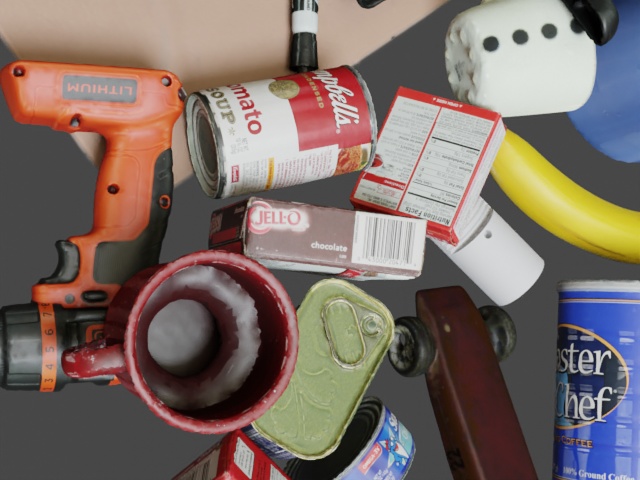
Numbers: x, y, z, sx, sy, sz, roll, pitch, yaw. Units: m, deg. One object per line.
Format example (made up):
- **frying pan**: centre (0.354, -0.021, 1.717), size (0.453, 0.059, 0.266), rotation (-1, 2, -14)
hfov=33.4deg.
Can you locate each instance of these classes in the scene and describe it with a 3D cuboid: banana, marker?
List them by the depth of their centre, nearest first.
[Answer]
- **marker**: centre (-0.009, -0.165, 0.697), size (0.020, 0.020, 0.121), rotation (2, 85, -19)
- **banana**: centre (0.191, -0.024, 0.748), size (0.197, 0.037, 0.069), rotation (16, 63, -18)

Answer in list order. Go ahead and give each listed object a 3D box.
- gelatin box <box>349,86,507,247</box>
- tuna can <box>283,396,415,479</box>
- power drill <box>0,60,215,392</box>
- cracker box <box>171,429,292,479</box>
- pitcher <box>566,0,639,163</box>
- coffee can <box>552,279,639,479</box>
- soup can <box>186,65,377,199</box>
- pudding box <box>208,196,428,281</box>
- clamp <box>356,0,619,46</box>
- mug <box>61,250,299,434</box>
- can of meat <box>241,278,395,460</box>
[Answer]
- **gelatin box**: centre (0.070, -0.048, 0.690), size (0.073, 0.030, 0.089), rotation (18, 77, 24)
- **tuna can**: centre (0.016, 0.137, 0.648), size (0.086, 0.086, 0.033), rotation (-46, 102, -16)
- **power drill**: centre (-0.147, -0.006, 0.620), size (0.184, 0.057, 0.187), rotation (0, 89, -23)
- **cracker box**: centre (-0.036, 0.235, 0.602), size (0.164, 0.072, 0.213), rotation (-41, 101, 11)
- **pitcher**: centre (0.266, -0.141, 0.670), size (0.149, 0.243, 0.145), rotation (20, 77, -22)
- **coffee can**: centre (0.207, 0.100, 0.706), size (0.102, 0.103, 0.140), rotation (5, 85, -19)
- **soup can**: centre (-0.025, -0.067, 0.658), size (0.102, 0.069, 0.068), rotation (-13, 90, -20)
- **pudding box**: centre (-0.004, 0.001, 0.649), size (0.113, 0.090, 0.039), rotation (9, 84, -19)
- **clamp**: centre (0.116, -0.213, 0.706), size (0.164, 0.036, 0.210), rotation (7, 56, 9)
- **mug**: centre (-0.080, 0.055, 0.569), size (0.117, 0.082, 0.093), rotation (-13, 94, -24)
- **can of meat**: centre (-0.008, 0.081, 0.638), size (0.057, 0.084, 0.102), rotation (31, 71, -4)
